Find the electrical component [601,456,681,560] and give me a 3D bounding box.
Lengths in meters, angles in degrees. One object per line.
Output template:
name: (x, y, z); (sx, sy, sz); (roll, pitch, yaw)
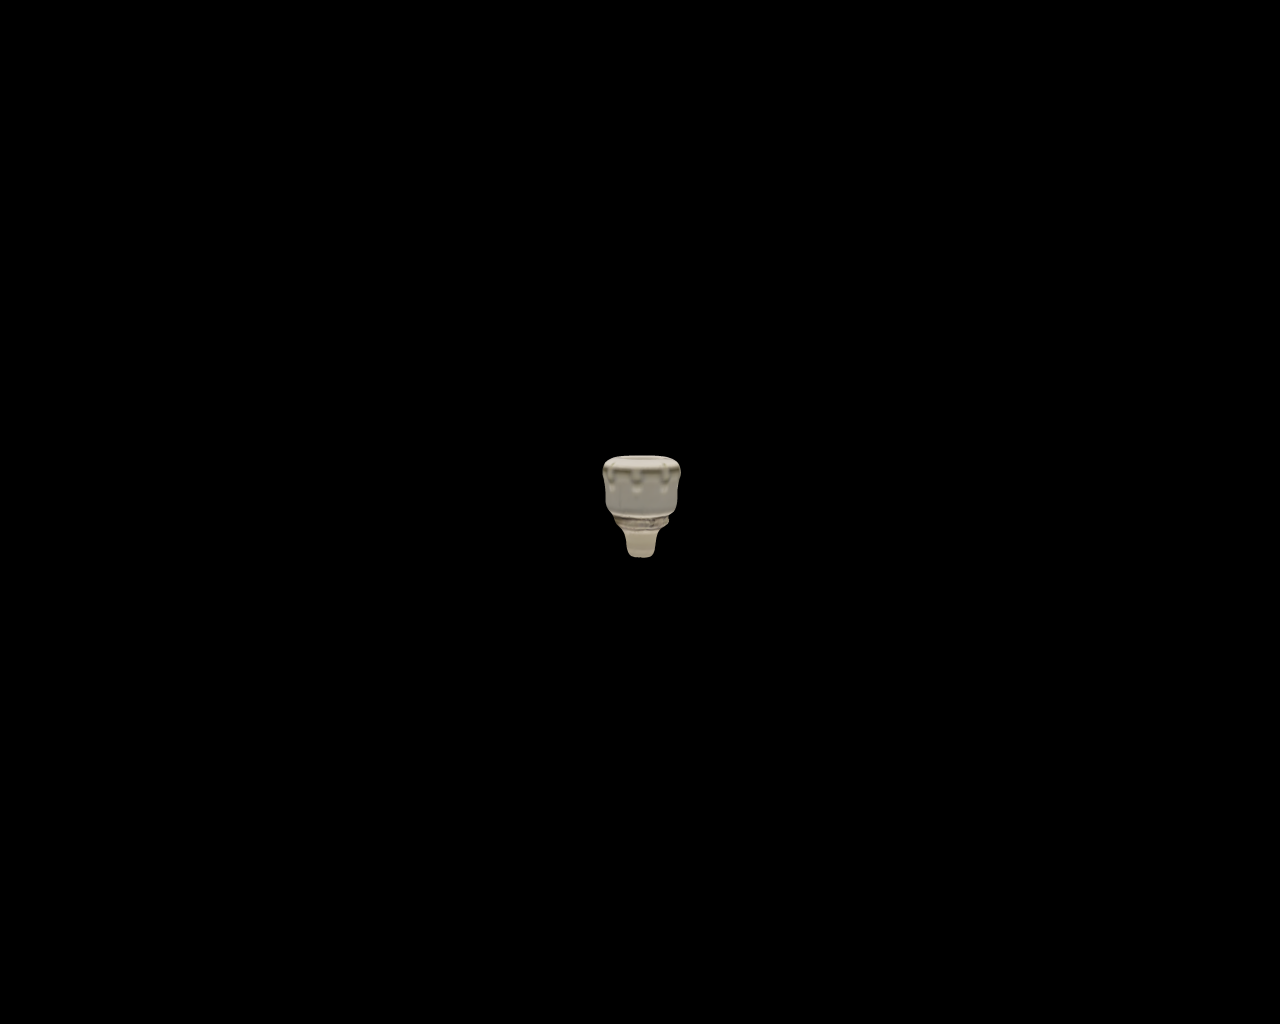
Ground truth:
electrical component: (0.001, -0.003, 0.650); (0.048, 0.062, 0.048); (0, 7, 0)
